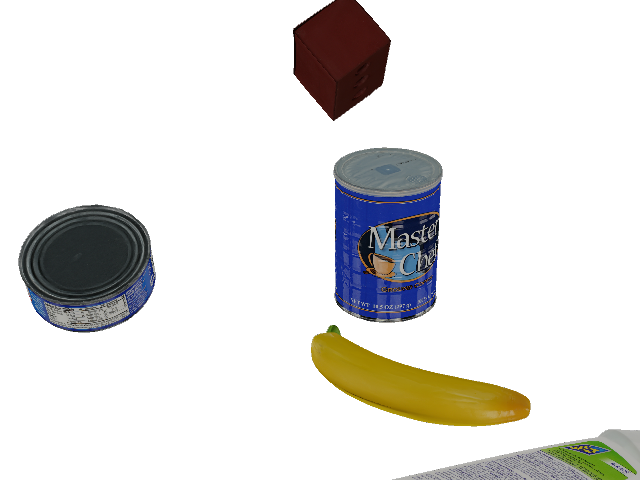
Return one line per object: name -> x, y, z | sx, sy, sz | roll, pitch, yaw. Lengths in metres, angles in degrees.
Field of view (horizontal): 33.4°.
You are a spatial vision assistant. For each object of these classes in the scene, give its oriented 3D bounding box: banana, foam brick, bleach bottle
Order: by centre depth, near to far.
bleach bottle -> 0.144, 0.159, 0.619 | 0.250, 0.068, 0.103 | -8, 20, -26
foam brick -> 0.015, -0.136, 0.795 | 0.053, 0.051, 0.078 | -37, -12, -10
banana -> 0.058, 0.102, 0.801 | 0.198, 0.037, 0.069 | 20, 37, 39

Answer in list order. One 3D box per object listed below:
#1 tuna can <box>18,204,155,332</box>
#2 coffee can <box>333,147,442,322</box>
tuna can -> -0.152, 0.018, 0.704 | 0.086, 0.086, 0.034 | 0, -42, 2
coffee can -> 0.064, -0.006, 1.035 | 0.103, 0.140, 0.103 | -1, 27, 0
